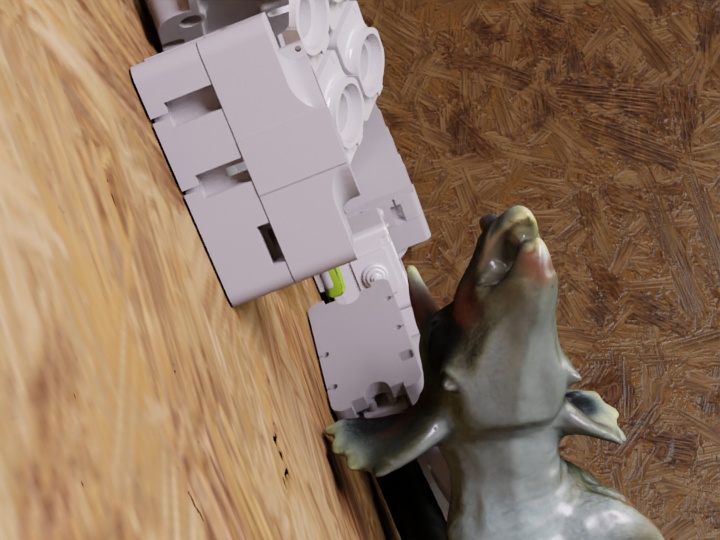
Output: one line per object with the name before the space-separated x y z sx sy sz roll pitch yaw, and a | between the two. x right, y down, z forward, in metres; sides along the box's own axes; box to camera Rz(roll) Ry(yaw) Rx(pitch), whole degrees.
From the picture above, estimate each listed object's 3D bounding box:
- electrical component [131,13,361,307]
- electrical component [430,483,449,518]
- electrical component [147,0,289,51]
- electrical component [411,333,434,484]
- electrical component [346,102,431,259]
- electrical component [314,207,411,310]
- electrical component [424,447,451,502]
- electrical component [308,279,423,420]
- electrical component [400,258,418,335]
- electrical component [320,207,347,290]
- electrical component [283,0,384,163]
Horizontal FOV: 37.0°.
electrical component | -0.035 -0.042 0.385 0.050 0.056 0.089 -103 171 -74
electrical component | 0.066 0.156 0.720 0.065 0.077 0.047 66 3 -45
electrical component | -0.063 -0.123 0.434 0.078 0.058 0.057 107 -37 -78
electrical component | 0.032 0.093 0.704 0.095 0.059 0.053 -108 176 -51
electrical component | -0.005 -0.067 0.898 0.150 0.089 0.061 -108 176 -55
electrical component | 0.000 0.000 0.760 0.096 0.061 0.061 -102 171 -78
electrical component | 0.077 0.111 0.609 0.099 0.064 0.099 54 4 -5
electrical component | 0.009 0.058 0.594 0.089 0.050 0.055 -108 176 -53
electrical component | 0.024 0.047 0.900 0.108 0.060 0.108 -21 90 -88
electrical component | -0.029 -0.026 0.537 0.077 0.044 0.079 -108 176 -55
electrical component | -0.039 -0.173 0.808 0.186 0.060 0.105 66 37 -50
